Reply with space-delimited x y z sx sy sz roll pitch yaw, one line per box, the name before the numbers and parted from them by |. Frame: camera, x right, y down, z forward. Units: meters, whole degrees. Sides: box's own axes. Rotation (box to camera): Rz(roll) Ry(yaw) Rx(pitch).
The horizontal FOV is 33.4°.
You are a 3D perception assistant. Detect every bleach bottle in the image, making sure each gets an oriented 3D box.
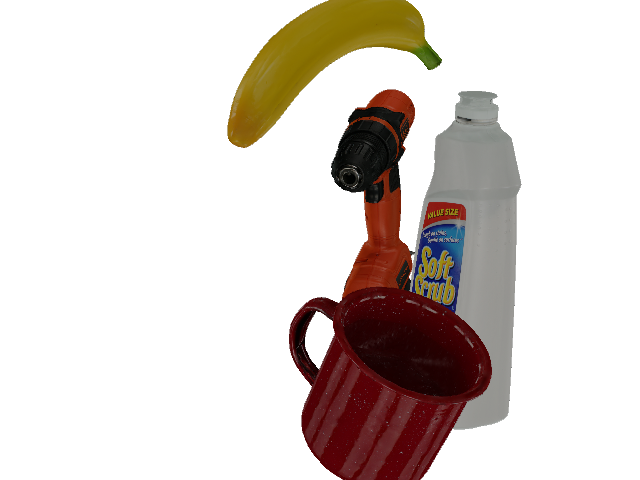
bleach bottle | 0.107 0.011 0.813 0.068 0.251 0.103 -7 20 -23

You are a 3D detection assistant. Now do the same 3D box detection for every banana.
banana | 0.009 -0.124 0.710 0.197 0.069 0.037 -27 5 -35

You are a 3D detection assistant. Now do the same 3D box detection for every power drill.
power drill | 0.051 -0.031 0.998 0.057 0.188 0.184 8 28 16

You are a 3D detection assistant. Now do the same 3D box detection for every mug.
mug | 0.029 0.080 0.608 0.117 0.082 0.093 34 34 18

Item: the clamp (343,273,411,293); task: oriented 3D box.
clamp | 0.077 0.079 1.189 0.120 0.171 0.039 7 -42 1
